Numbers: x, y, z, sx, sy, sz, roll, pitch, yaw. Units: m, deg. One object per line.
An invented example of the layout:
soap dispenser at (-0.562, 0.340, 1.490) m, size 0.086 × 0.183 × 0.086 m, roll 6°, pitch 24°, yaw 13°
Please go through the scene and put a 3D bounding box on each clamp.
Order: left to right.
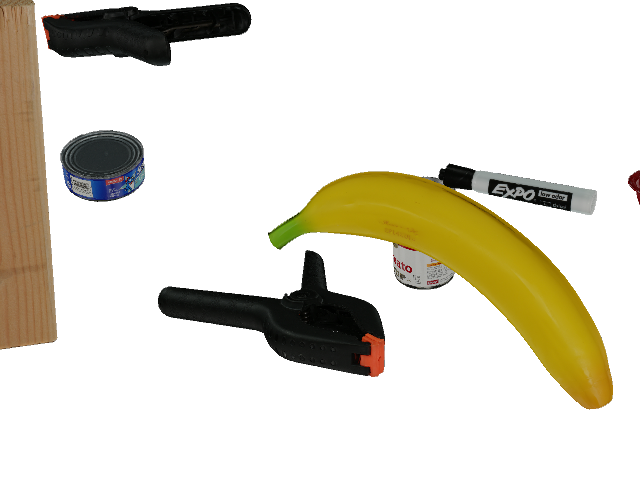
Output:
clamp at (-0.142, -0.166, 0.841) m, size 0.172 × 0.039 × 0.120 m, roll 14°, pitch 24°, yaw 36°
clamp at (-0.011, 0.057, 0.879) m, size 0.164 × 0.036 × 0.210 m, roll -19°, pitch 27°, yaw -39°

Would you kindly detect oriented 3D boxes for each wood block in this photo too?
wood block at (-0.214, -0.044, 0.636) m, size 0.090 × 0.206 × 0.090 m, roll -7°, pitch 24°, yaw -20°

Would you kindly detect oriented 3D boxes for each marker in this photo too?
marker at (0.148, -0.040, 0.813) m, size 0.121 × 0.020 × 0.020 m, roll 13°, pitch 5°, yaw 23°

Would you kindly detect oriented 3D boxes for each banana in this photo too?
banana at (0.073, 0.013, 0.558) m, size 0.198 × 0.070 × 0.037 m, roll 28°, pitch 18°, yaw 12°

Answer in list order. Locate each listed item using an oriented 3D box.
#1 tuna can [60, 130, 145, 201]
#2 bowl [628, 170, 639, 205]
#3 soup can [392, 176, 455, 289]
tuna can at (-0.227, -0.078, 1.118) m, size 0.086 × 0.034 × 0.086 m, roll 1°, pitch 40°, yaw -1°
bowl at (0.374, -0.028, 1.017) m, size 0.162 × 0.055 × 0.162 m, roll 0°, pitch 19°, yaw 0°
soup can at (0.110, -0.008, 1.134) m, size 0.068 × 0.102 × 0.068 m, roll -3°, pitch 33°, yaw 2°
